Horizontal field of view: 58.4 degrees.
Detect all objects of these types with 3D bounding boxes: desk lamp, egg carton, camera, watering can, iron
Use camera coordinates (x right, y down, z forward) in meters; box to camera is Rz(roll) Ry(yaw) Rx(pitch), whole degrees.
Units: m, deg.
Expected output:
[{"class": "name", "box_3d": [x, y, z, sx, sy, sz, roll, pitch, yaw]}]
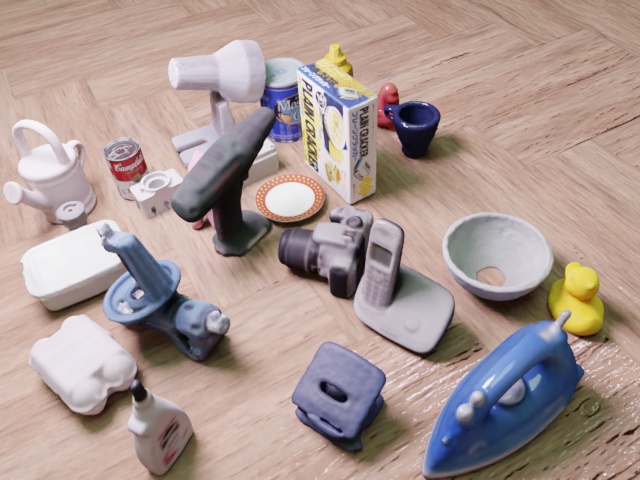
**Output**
[{"class": "desk lamp", "box_3d": [-0.204, -0.276, 1.131, 0.203, 0.214, 0.117, -23, 50, -17]}, {"class": "egg carton", "box_3d": [-0.337, 0.176, 0.818, 0.150, 0.069, 0.107, 30, 55, 27]}, {"class": "camera", "box_3d": [0.009, 0.003, 0.935, 0.136, 0.101, 0.143, 10, 49, 13]}, {"class": "watering can", "box_3d": [-0.483, -0.124, 1.021, 0.101, 0.194, 0.172, -3, 47, 1]}, {"class": "iron", "box_3d": [0.227, 0.190, 0.720, 0.259, 0.141, 0.118, -33, 53, -24]}]

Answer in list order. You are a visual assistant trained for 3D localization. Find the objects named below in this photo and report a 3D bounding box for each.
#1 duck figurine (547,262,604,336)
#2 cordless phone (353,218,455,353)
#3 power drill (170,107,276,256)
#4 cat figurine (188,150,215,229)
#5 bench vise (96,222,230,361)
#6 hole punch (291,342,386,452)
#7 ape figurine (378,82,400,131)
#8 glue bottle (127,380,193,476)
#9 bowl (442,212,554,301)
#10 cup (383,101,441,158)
[{"class": "duck figurine", "box_3d": [0.386, 0.081, 0.848, 0.077, 0.086, 0.104, -4, 47, 0]}, {"class": "cordless phone", "box_3d": [0.122, 0.063, 0.815, 0.147, 0.185, 0.094, 25, 54, 25]}, {"class": "power drill", "box_3d": [-0.142, -0.084, 0.952, 0.075, 0.209, 0.230, 25, 54, 25]}, {"class": "cat figurine", "box_3d": [-0.206, -0.101, 1.034, 0.067, 0.118, 0.127, -3, 47, 2]}, {"class": "bench vise", "box_3d": [-0.222, 0.063, 0.813, 0.207, 0.220, 0.121, 4, 48, 8]}, {"class": "hole punch", "box_3d": [0.026, 0.205, 0.754, 0.108, 0.091, 0.101, 25, 54, 25]}, {"class": "ape figurine", "box_3d": [0.143, -0.286, 1.201, 0.076, 0.092, 0.078, 28, 55, 27]}, {"class": "glue bottle", "box_3d": [-0.203, 0.219, 0.699, 0.037, 0.173, 0.078, 15, 50, 18]}, {"class": "bowl", "box_3d": [0.274, 0.038, 0.904, 0.167, 0.075, 0.167, -2, 47, 2]}, {"class": "cup", "box_3d": [0.176, -0.216, 1.132, 0.117, 0.095, 0.092, 24, 53, 24]}]
